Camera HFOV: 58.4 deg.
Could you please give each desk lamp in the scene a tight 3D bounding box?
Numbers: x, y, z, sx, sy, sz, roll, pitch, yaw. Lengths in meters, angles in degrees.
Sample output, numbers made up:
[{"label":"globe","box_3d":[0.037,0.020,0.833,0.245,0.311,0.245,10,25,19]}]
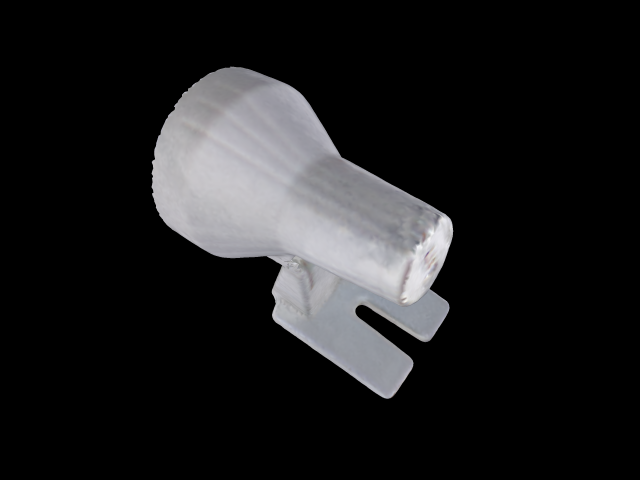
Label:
[{"label":"desk lamp","box_3d":[0.004,0.001,0.400,0.203,0.213,0.118,33,74,11]}]
